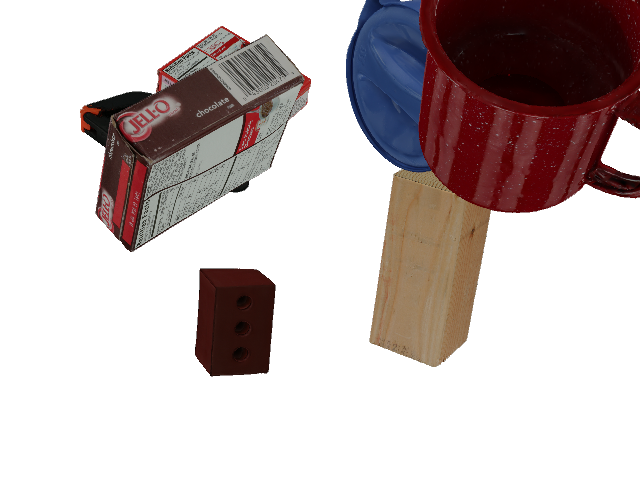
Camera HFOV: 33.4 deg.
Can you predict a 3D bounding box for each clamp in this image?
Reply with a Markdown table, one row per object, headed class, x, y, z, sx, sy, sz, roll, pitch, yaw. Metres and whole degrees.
| class | x | y | z | sx | sy | sz | roll | pitch | yaw |
| --- | --- | --- | --- | --- | --- | --- | --- | --- | --- |
| clamp | -0.139 | -0.111 | 1.022 | 0.171 | 0.120 | 0.039 | 16 | -45 | -1 |

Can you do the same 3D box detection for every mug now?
| class | x | y | z | sx | sy | sz | roll | pitch | yaw |
| --- | --- | --- | --- | --- | --- | --- | --- | --- | --- |
| mug | 0.093 | -0.058 | 0.438 | 0.117 | 0.093 | 0.081 | 34 | -25 | 18 |

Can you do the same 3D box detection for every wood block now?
| class | x | y | z | sx | sy | sz | roll | pitch | yaw |
| --- | --- | --- | --- | --- | --- | --- | --- | --- | --- |
| wood block | 0.126 | 0.023 | 1.201 | 0.090 | 0.206 | 0.090 | 19 | 25 | 26 |

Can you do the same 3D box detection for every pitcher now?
| class | x | y | z | sx | sy | sz | roll | pitch | yaw |
| --- | --- | --- | --- | --- | --- | --- | --- | --- | --- |
| pitcher | 0.155 | -0.141 | 0.880 | 0.242 | 0.149 | 0.145 | -21 | 36 | -33 |

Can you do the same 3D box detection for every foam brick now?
| class | x | y | z | sx | sy | sz | roll | pitch | yaw |
| --- | --- | --- | --- | --- | --- | --- | --- | --- | --- |
| foam brick | -0.071 | 0.066 | 0.884 | 0.052 | 0.078 | 0.051 | -1 | 13 | -21 |

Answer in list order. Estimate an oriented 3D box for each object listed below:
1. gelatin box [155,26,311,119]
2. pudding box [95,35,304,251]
| class | x | y | z | sx | sy | sz | roll | pitch | yaw |
| --- | --- | --- | --- | --- | --- | --- | --- | --- | --- |
| gelatin box | -0.064 | -0.111 | 0.780 | 0.089 | 0.030 | 0.073 | 33 | 53 | 16 |
| pudding box | -0.068 | -0.053 | 0.593 | 0.113 | 0.039 | 0.090 | -32 | -17 | -31 |
